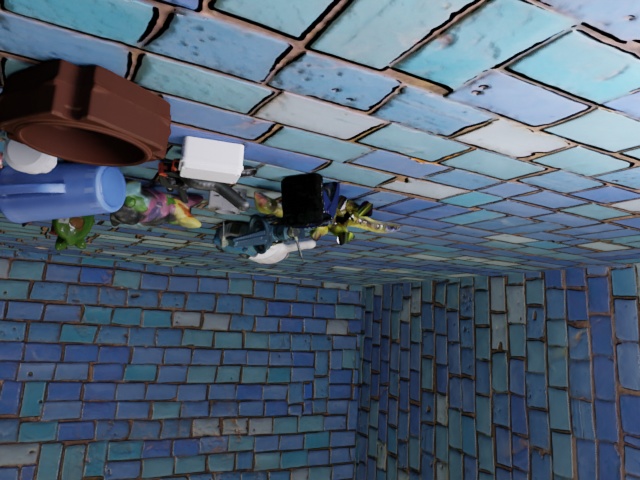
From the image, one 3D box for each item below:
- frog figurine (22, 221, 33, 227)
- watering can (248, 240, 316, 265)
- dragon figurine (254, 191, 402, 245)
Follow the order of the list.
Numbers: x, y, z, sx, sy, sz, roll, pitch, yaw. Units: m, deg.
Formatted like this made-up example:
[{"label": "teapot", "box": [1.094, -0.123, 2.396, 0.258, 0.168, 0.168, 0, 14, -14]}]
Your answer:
[{"label": "frog figurine", "box": [-0.722, -0.123, 1.234, 0.137, 0.125, 0.157, 3, 136, 48]}, {"label": "watering can", "box": [-0.166, 0.030, 1.842, 0.347, 0.105, 0.222, 1, 171, 12]}, {"label": "dragon figurine", "box": [0.004, -0.067, 1.337, 0.409, 0.122, 0.244, 10, -175, -45]}]
